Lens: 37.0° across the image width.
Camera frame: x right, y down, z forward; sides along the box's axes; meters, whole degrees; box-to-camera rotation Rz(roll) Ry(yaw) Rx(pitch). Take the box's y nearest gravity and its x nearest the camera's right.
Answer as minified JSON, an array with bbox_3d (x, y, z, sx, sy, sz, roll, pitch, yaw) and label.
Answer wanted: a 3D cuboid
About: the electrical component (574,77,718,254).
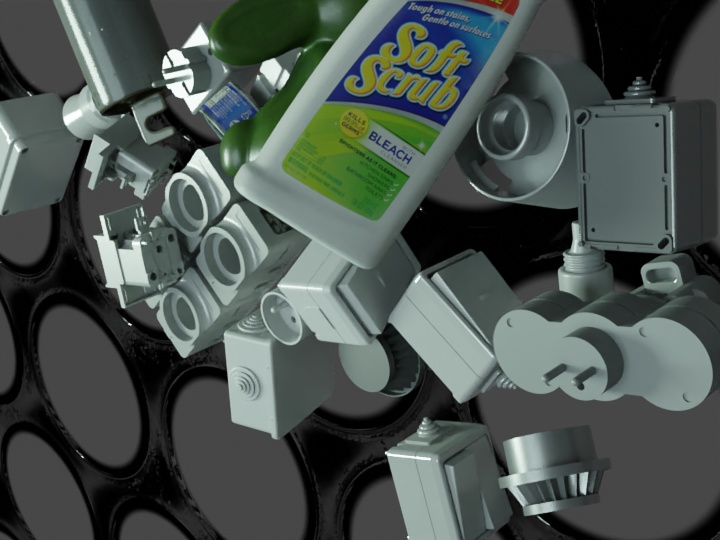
[{"bbox_3d":[0.164,-0.061,0.608,0.062,0.061,0.096,6,104,44],"label":"electrical component"}]

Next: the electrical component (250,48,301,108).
[{"bbox_3d":[-0.047,-0.129,0.799,0.055,0.048,0.066,55,137,23],"label":"electrical component"}]

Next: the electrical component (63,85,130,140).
[{"bbox_3d":[-0.241,-0.148,0.987,0.055,0.045,0.045,-18,94,48],"label":"electrical component"}]

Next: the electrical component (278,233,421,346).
[{"bbox_3d":[0.000,0.000,0.779,0.061,0.096,0.061,3,138,44],"label":"electrical component"}]

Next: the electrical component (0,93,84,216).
[{"bbox_3d":[-0.329,-0.114,1.068,0.057,0.078,0.113,54,137,18],"label":"electrical component"}]

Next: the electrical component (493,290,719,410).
[{"bbox_3d":[0.129,0.048,0.590,0.138,0.074,0.052,2,109,45],"label":"electrical component"}]

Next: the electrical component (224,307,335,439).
[{"bbox_3d":[-0.065,0.075,0.871,0.048,0.100,0.099,11,116,28],"label":"electrical component"}]

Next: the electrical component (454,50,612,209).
[{"bbox_3d":[0.107,-0.086,0.665,0.099,0.064,0.099,5,98,45],"label":"electrical component"}]

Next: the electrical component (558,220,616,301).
[{"bbox_3d":[0.141,-0.001,0.674,0.035,0.035,0.061,6,110,44],"label":"electrical component"}]

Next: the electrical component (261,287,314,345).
[{"bbox_3d":[-0.032,0.021,0.825,0.043,0.081,0.043,24,128,34],"label":"electrical component"}]

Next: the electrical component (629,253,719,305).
[{"bbox_3d":[0.180,0.036,0.634,0.058,0.057,0.078,-8,102,47],"label":"electrical component"}]

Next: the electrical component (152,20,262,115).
[{"bbox_3d":[-0.128,-0.157,0.845,0.066,0.077,0.047,-37,80,47],"label":"electrical component"}]

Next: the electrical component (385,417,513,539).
[{"bbox_3d":[0.067,0.155,0.798,0.061,0.062,0.096,-4,105,46],"label":"electrical component"}]

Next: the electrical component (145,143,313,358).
[{"bbox_3d":[-0.128,-0.015,0.922,0.105,0.060,0.186,55,137,12],"label":"electrical component"}]

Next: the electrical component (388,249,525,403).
[{"bbox_3d":[0.079,0.039,0.734,0.096,0.062,0.061,49,135,18],"label":"electrical component"}]

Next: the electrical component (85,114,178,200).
[{"bbox_3d":[-0.201,-0.099,0.952,0.064,0.081,0.042,34,133,1],"label":"electrical component"}]

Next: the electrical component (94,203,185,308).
[{"bbox_3d":[-0.183,-0.012,0.900,0.064,0.042,0.081,4,111,43],"label":"electrical component"}]
